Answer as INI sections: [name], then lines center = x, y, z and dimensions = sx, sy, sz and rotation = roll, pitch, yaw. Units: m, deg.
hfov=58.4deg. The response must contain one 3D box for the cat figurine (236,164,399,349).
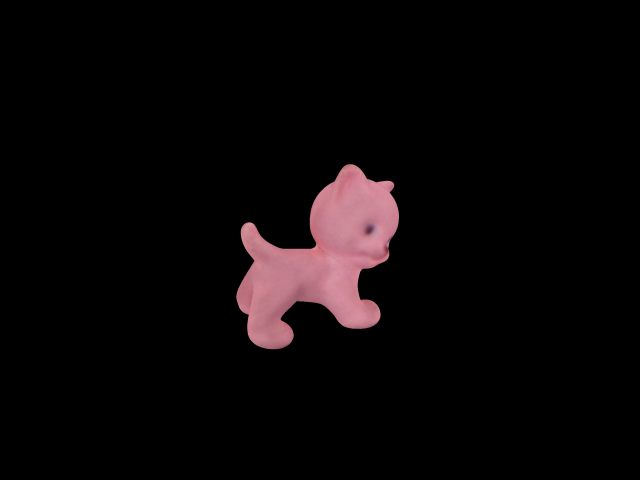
[cat figurine]
center = 0.004, 0.001, 0.400
dimensions = 0.128, 0.118, 0.067
rotation = -11, 29, -20
